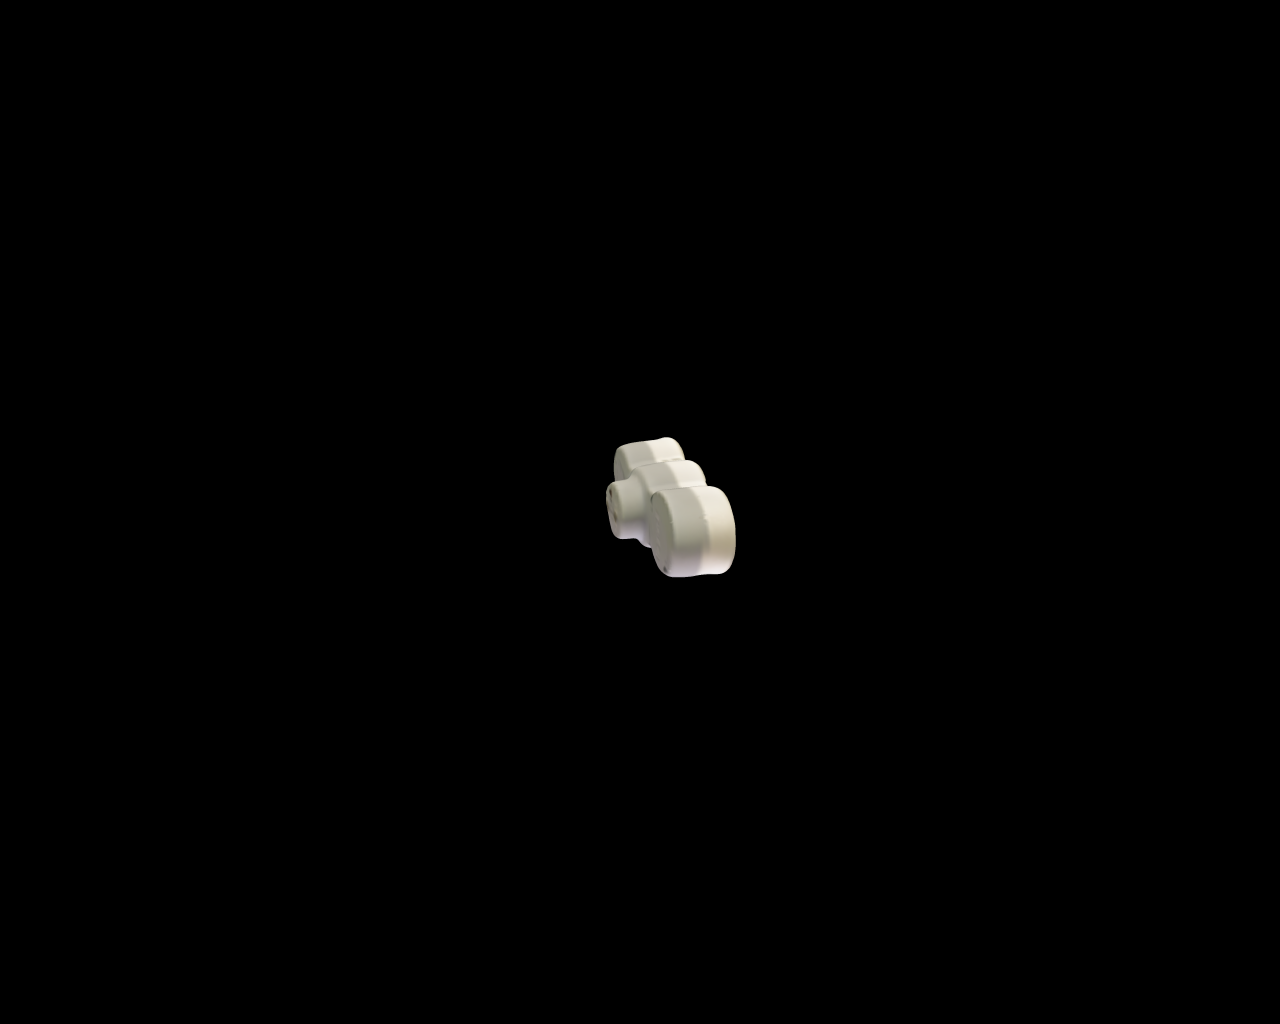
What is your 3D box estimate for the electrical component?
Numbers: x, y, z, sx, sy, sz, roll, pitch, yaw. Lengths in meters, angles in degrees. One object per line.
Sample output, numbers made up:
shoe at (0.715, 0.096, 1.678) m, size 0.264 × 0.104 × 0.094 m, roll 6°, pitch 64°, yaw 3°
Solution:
electrical component at (0.001, -0.003, 0.650) m, size 0.074 × 0.052 × 0.138 m, roll -6°, pitch 23°, yaw -14°
